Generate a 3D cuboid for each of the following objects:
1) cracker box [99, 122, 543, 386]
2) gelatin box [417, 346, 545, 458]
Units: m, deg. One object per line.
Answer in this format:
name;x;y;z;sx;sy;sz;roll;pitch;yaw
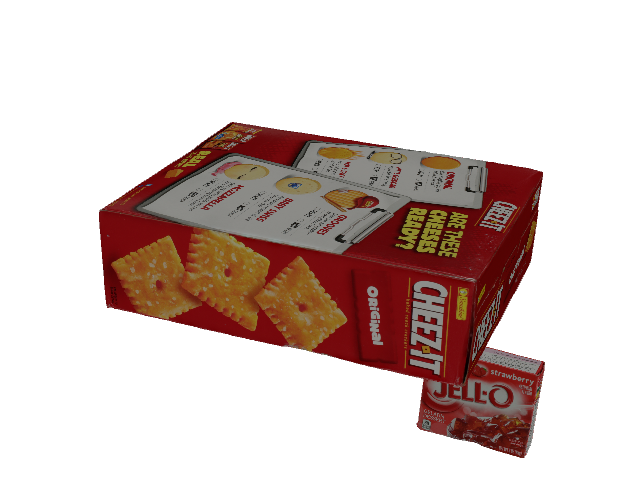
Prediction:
cracker box;0.006;-0.001;0.624;0.214;0.072;0.164;11;27;20
gelatin box;0.123;0.120;0.825;0.089;0.073;0.030;13;23;20
